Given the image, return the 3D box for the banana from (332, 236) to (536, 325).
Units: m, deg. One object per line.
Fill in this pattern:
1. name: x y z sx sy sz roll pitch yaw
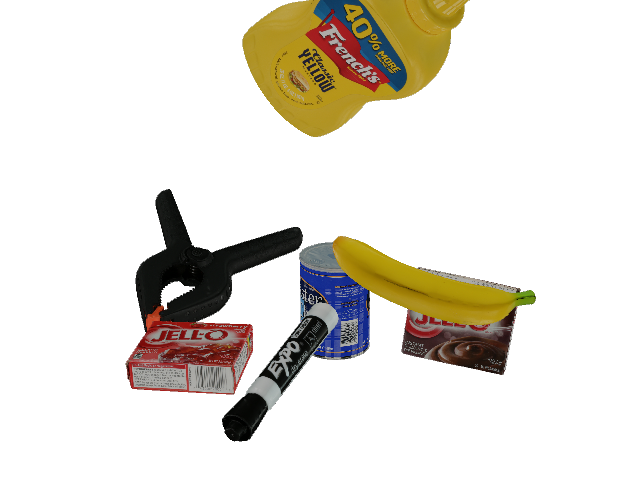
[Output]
1. banana: 0.085 0.038 0.940 0.198 0.037 0.069 18 16 25

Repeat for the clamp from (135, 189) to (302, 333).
1. clamp: -0.132 0.020 1.070 0.165 0.036 0.209 20 38 16

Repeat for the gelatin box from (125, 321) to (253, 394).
1. gelatin box: -0.106 0.094 0.875 0.089 0.030 0.073 2 22 9

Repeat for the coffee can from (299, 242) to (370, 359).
1. coffee can: 0.021 0.085 1.526 0.103 0.140 0.103 0 21 0

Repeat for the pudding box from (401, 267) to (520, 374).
1. pudding box: 0.147 0.084 1.124 0.113 0.090 0.039 10 22 10

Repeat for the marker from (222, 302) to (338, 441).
1. marker: -0.023 0.075 0.621 0.020 0.020 0.121 0 29 29

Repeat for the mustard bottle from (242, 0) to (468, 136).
1. mustard bottle: 0.031 -0.137 0.723 0.192 0.096 0.058 -18 22 51
